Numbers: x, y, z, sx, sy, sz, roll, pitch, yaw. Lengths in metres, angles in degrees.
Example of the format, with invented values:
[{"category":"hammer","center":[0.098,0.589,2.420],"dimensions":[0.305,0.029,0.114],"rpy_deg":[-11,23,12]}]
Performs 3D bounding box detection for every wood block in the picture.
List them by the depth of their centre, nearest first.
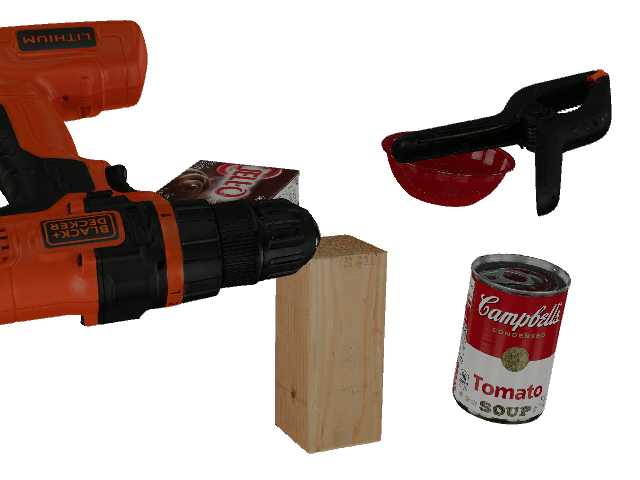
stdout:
[{"category":"wood block","center":[0.009,0.105,1.125],"dimensions":[0.090,0.206,0.091],"rpy_deg":[-5,15,-26]}]

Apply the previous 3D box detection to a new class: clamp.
[{"category":"clamp","center":[0.189,-0.090,0.909],"dimensions":[0.209,0.036,0.165],"rpy_deg":[-28,39,-26]}]

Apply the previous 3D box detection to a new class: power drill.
[{"category":"power drill","center":[-0.109,-0.040,0.554],"dimensions":[0.184,0.057,0.188],"rpy_deg":[-7,46,-19]}]

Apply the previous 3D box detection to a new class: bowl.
[{"category":"bowl","center":[0.149,-0.082,1.285],"dimensions":[0.162,0.055,0.162],"rpy_deg":[6,23,-3]}]

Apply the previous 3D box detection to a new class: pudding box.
[{"category":"pudding box","center":[-0.075,-0.029,0.849],"dimensions":[0.090,0.039,0.113],"rpy_deg":[6,24,16]}]

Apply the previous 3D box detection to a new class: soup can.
[{"category":"soup can","center":[0.132,0.068,0.748],"dimensions":[0.068,0.102,0.068],"rpy_deg":[5,21,-2]}]
